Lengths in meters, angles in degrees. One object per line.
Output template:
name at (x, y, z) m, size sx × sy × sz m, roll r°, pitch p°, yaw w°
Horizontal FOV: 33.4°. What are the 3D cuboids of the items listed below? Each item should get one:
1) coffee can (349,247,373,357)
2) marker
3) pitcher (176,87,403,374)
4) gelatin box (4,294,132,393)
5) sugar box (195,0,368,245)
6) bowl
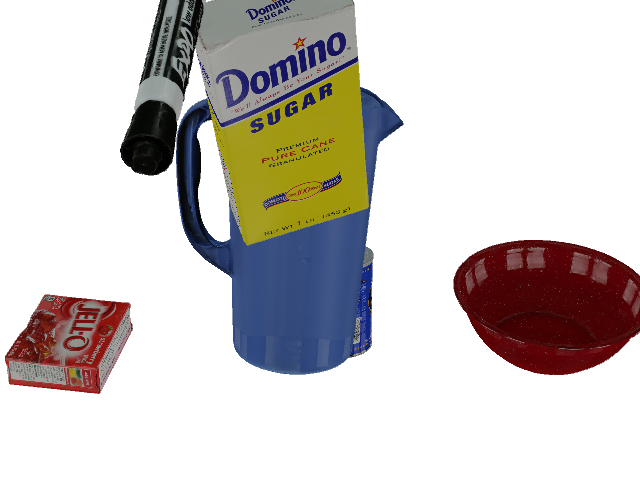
coffee can at (0.024, 0.083, 1.524) m, size 0.103 × 0.140 × 0.103 m, roll 0°, pitch 21°, yaw 0°
marker at (-0.059, -0.067, 0.415) m, size 0.020 × 0.020 × 0.121 m, roll 0°, pitch 43°, yaw 2°
pitcher at (-0.030, -0.014, 0.919) m, size 0.149 × 0.243 × 0.144 m, roll 19°, pitch 25°, yaw 39°
gelatin box at (-0.195, 0.079, 0.837) m, size 0.073 × 0.030 × 0.089 m, roll 5°, pitch 32°, yaw 7°
sugar box at (-0.021, -0.078, 0.676) m, size 0.093 × 0.048 × 0.176 m, roll -18°, pitch -37°, yaw -8°
bowl at (0.189, 0.062, 0.883) m, size 0.162 × 0.055 × 0.162 m, roll 0°, pitch 31°, yaw 0°
